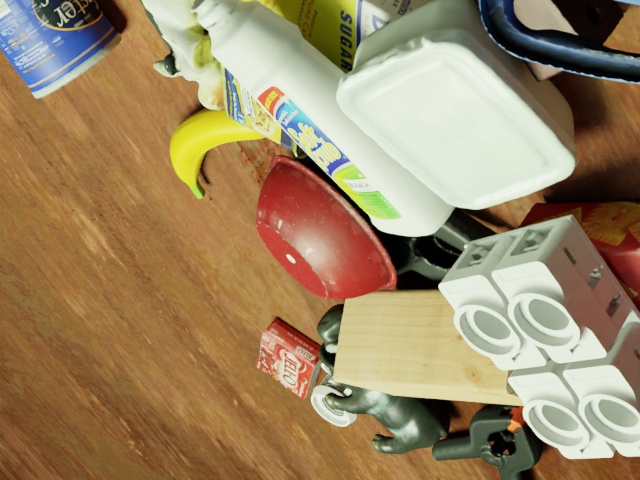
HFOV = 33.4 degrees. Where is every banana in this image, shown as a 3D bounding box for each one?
[{"bbox_3d":[-0.103,-0.099,1.045,0.069,0.037,0.198,30,152,-17],"label":"banana"}]

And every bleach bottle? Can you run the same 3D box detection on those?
[{"bbox_3d":[-0.001,-0.102,0.824,0.250,0.068,0.103,40,168,-24],"label":"bleach bottle"}]

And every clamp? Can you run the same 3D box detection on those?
[{"bbox_3d":[0.178,0.217,1.122,0.120,0.039,0.171,22,139,17],"label":"clamp"},{"bbox_3d":[0.085,0.005,0.969,0.210,0.036,0.164,18,143,37],"label":"clamp"}]

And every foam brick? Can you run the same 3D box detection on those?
[{"bbox_3d":[0.149,-0.155,0.701,0.078,0.053,0.051,48,147,-12],"label":"foam brick"}]

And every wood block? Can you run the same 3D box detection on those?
[{"bbox_3d":[0.119,0.097,0.966,0.090,0.090,0.207,20,164,-39],"label":"wood block"}]

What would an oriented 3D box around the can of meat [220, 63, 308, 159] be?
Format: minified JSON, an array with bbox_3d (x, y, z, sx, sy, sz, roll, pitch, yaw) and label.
[{"bbox_3d":[-0.037,-0.131,0.916,0.084,0.057,0.102,29,146,21],"label":"can of meat"}]

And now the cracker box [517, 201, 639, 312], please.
[{"bbox_3d":[0.267,0.052,0.805,0.214,0.072,0.164,1,131,44],"label":"cracker box"}]

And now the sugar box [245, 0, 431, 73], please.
[{"bbox_3d":[0.010,-0.175,0.825,0.176,0.048,0.093,34,147,13],"label":"sugar box"}]

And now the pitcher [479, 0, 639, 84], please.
[{"bbox_3d":[0.201,-0.168,0.560,0.243,0.145,0.149,22,157,23],"label":"pitcher"}]

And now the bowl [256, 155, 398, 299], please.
[{"bbox_3d":[-0.006,0.001,0.959,0.162,0.055,0.162,43,165,14],"label":"bowl"}]

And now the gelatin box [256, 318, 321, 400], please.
[{"bbox_3d":[-0.036,0.141,1.259,0.073,0.030,0.089,33,147,12],"label":"gelatin box"}]

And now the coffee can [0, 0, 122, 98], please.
[{"bbox_3d":[-0.270,-0.220,1.007,0.103,0.102,0.140,-8,124,50],"label":"coffee can"}]
